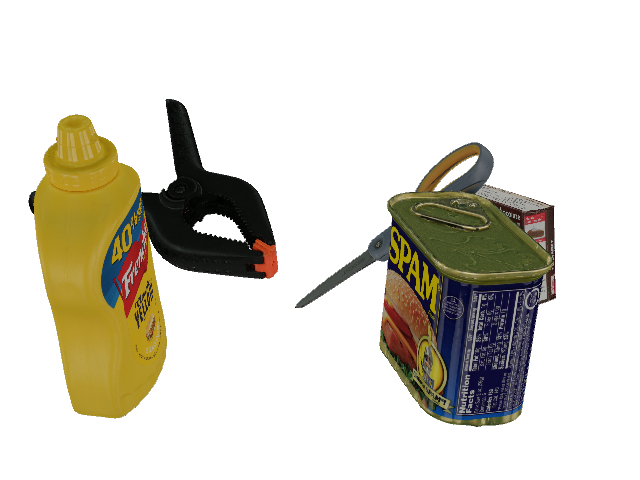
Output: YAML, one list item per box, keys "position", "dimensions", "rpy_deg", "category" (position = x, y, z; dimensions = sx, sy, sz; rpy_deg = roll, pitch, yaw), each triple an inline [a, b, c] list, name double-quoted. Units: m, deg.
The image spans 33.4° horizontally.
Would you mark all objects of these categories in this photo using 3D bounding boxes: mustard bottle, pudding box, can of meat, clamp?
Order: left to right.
- position: [-0.133, 0.010, 0.643]
  dimensions: [0.058, 0.192, 0.096]
  rpy_deg: [6, 39, 10]
  category: "mustard bottle"
- position: [-0.108, -0.037, 0.863]
  dimensions: [0.210, 0.036, 0.164]
  rpy_deg: [26, 55, 25]
  category: "clamp"
- position: [0.067, 0.032, 0.532]
  dimensions: [0.057, 0.084, 0.102]
  rpy_deg: [-3, 24, -15]
  category: "can of meat"
- position: [0.164, 0.002, 0.961]
  dimensions: [0.039, 0.090, 0.114]
  rpy_deg: [-14, 19, -26]
  category: "pudding box"

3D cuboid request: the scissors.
- position: [0.056, 0.012, 0.782]
  dimensions: [0.016, 0.202, 0.096]
  rpy_deg: [31, 24, -32]
  category: "scissors"
